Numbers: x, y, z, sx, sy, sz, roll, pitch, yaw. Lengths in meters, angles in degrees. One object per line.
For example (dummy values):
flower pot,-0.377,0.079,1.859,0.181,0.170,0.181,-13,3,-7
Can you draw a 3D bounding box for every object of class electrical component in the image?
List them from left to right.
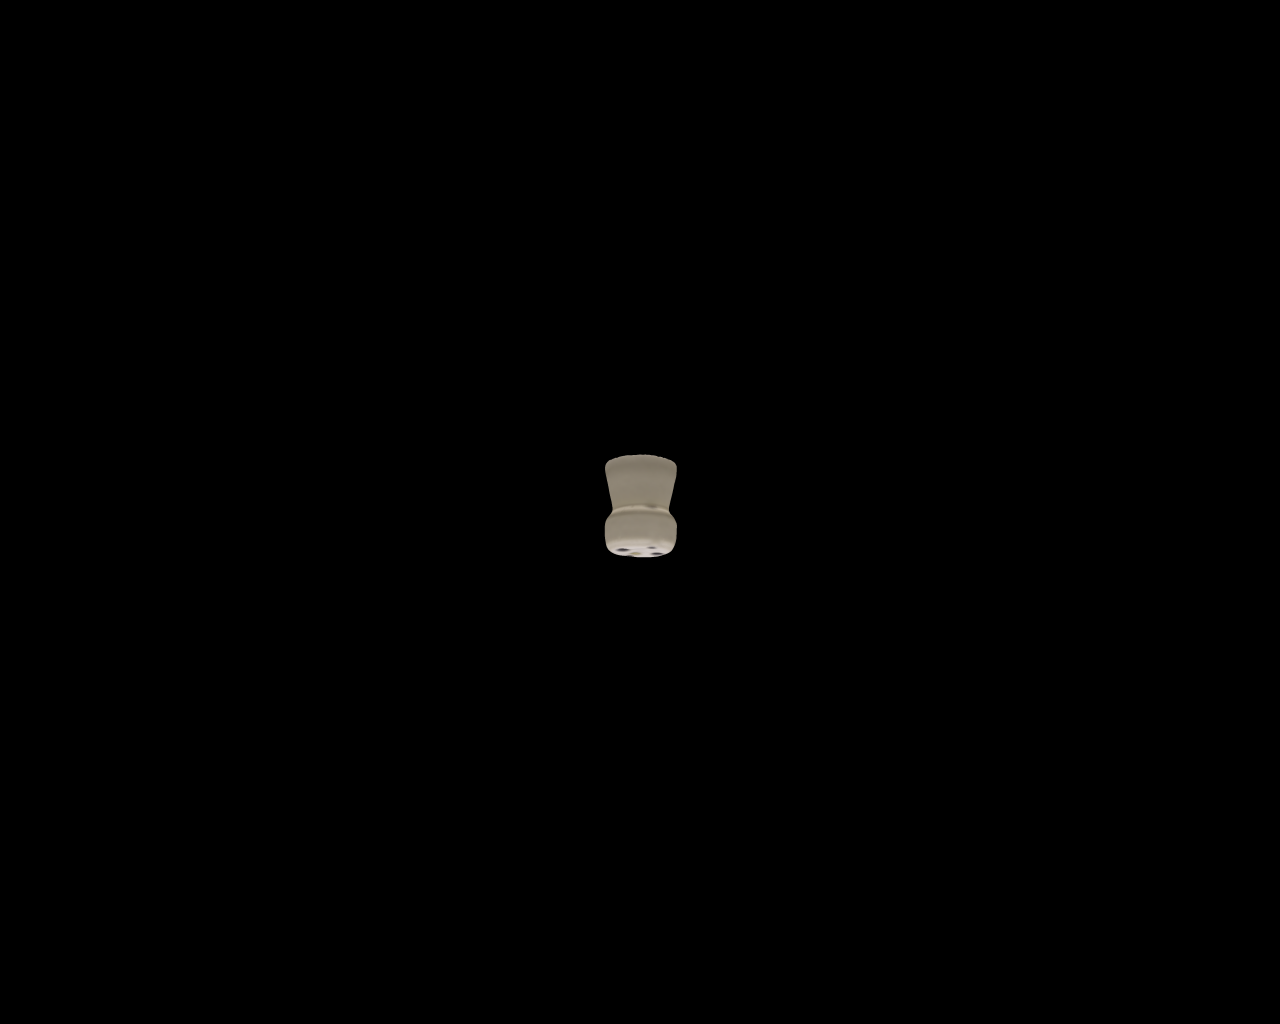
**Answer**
electrical component,0.001,-0.003,0.650,0.045,0.055,0.045,0,-14,0
